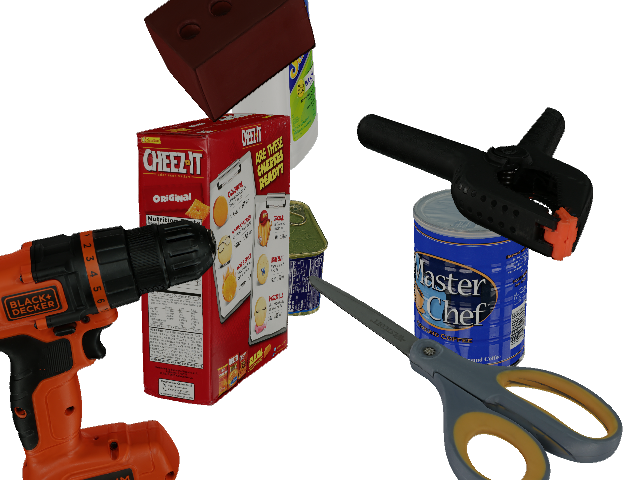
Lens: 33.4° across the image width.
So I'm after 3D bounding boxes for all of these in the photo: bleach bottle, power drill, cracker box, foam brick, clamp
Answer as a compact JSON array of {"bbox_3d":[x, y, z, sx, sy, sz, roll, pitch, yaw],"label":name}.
[{"bbox_3d":[-0.045,-0.193,0.935,0.068,0.251,0.102,8,32,17],"label":"bleach bottle"},{"bbox_3d":[-0.147,0.081,0.707,0.184,0.187,0.057,-12,26,-6],"label":"power drill"},{"bbox_3d":[-0.085,0.008,0.886,0.072,0.214,0.164,5,13,20],"label":"cracker box"},{"bbox_3d":[-0.051,-0.119,0.610,0.078,0.053,0.051,-39,-26,-9],"label":"foam brick"},{"bbox_3d":[0.117,-0.047,0.741,0.164,0.036,0.210,-1,28,-6],"label":"clamp"}]

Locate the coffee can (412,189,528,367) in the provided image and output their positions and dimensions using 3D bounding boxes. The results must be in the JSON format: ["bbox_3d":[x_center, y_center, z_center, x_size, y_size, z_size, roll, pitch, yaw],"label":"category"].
[{"bbox_3d":[0.134,0.036,0.954,0.103,0.140,0.103,-2,23,1],"label":"coffee can"}]

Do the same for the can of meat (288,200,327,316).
[{"bbox_3d":[-0.033,0.019,1.137,0.057,0.084,0.102,-7,35,-16],"label":"can of meat"}]

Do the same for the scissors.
[{"bbox_3d":[0.054,0.076,0.558,0.202,0.016,0.096,20,42,27],"label":"scissors"}]
